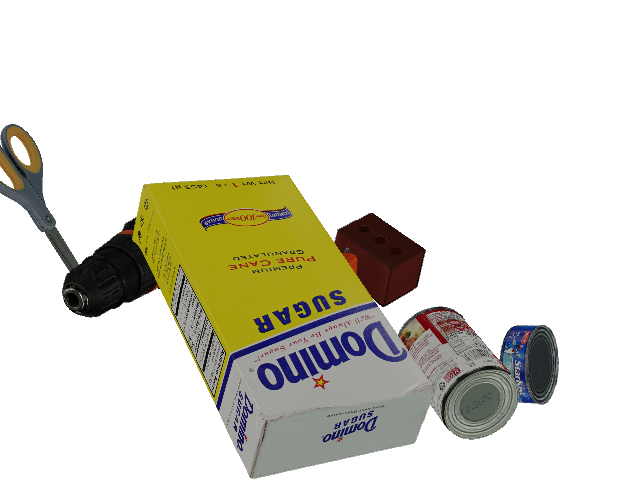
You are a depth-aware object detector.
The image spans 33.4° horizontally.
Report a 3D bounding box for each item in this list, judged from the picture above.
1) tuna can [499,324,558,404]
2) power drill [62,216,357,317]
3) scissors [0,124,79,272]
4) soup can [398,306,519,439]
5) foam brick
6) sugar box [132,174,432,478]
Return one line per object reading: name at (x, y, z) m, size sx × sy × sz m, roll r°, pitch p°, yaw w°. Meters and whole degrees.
tuna can at (0.227, 0.134, 1.160) m, size 0.034 × 0.086 × 0.085 m, roll -1°, pitch -1°, yaw 35°
power drill at (-0.079, 0.030, 0.821) m, size 0.188 × 0.057 × 0.184 m, roll 17°, pitch 28°, yaw 19°
scissors at (-0.276, -0.036, 1.075) m, size 0.016 × 0.201 × 0.096 m, roll -24°, pitch 28°, yaw 26°
soup can at (0.111, 0.107, 0.877) m, size 0.068 × 0.068 × 0.102 m, roll 0°, pitch 24°, yaw -19°
foam brick at (0.057, 0.018, 1.064) m, size 0.052 × 0.051 × 0.078 m, roll -27°, pitch 49°, yaw -36°
sugar box at (-0.025, 0.034, 0.549) m, size 0.093 × 0.048 × 0.176 m, roll -7°, pitch 40°, yaw -29°
